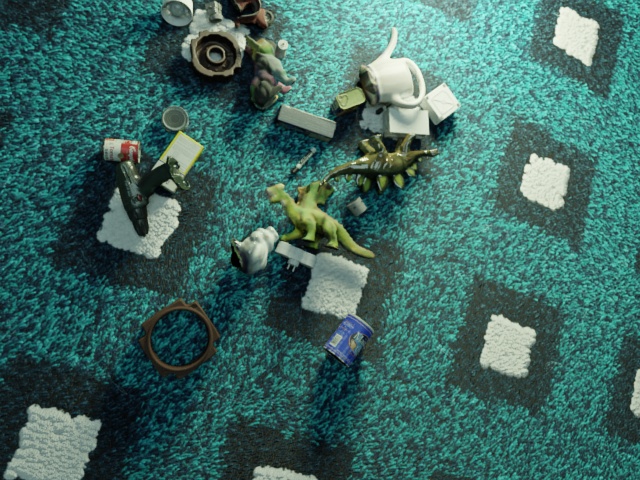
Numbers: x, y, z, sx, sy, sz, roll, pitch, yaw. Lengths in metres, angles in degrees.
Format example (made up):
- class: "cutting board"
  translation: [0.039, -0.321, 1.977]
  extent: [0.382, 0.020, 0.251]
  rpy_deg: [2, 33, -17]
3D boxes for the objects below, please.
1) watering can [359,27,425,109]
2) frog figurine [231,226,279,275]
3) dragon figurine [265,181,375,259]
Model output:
- class: "watering can"
  translation: [0.241, -0.605, 1.839]
  extent: [0.225, 0.102, 0.353]
  rpy_deg: [-14, 69, -12]
- class: "frog figurine"
  translation: [-0.192, 0.032, 1.612]
  extent: [0.161, 0.124, 0.134]
  rpy_deg: [-20, 121, -26]
- class: "dragon figurine"
  translation: [0.005, -0.085, 1.696]
  extent: [0.409, 0.121, 0.246]
  rpy_deg: [14, 70, -22]
